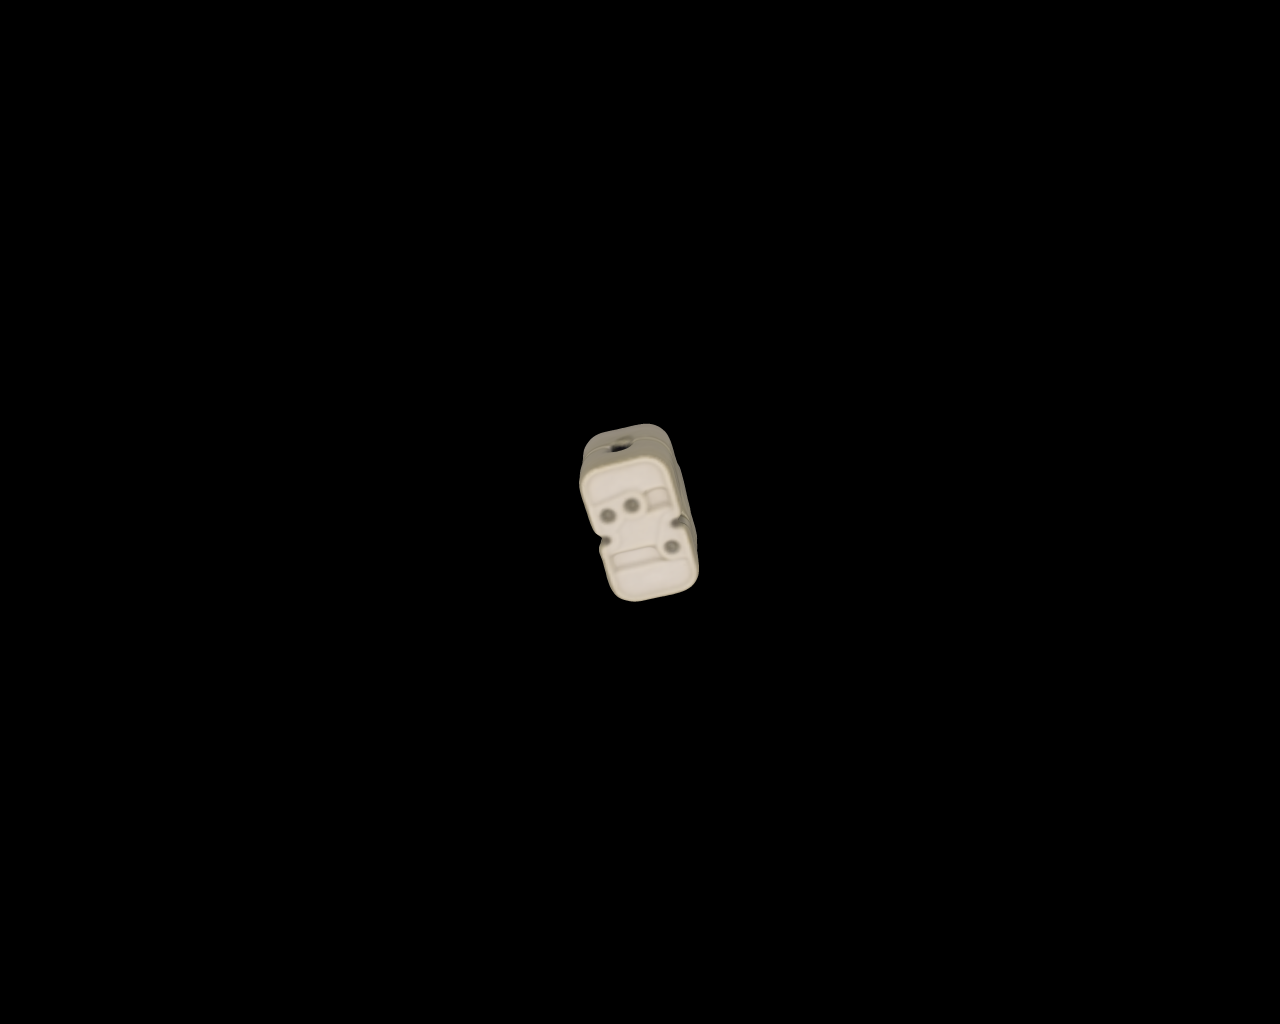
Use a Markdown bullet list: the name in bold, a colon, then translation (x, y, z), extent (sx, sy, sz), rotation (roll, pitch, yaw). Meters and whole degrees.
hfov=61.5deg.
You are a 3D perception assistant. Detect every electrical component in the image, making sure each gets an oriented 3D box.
- **electrical component**: translation (0.001, -0.003, 0.650), extent (0.054, 0.095, 0.059), rotation (-13, 28, 7)
